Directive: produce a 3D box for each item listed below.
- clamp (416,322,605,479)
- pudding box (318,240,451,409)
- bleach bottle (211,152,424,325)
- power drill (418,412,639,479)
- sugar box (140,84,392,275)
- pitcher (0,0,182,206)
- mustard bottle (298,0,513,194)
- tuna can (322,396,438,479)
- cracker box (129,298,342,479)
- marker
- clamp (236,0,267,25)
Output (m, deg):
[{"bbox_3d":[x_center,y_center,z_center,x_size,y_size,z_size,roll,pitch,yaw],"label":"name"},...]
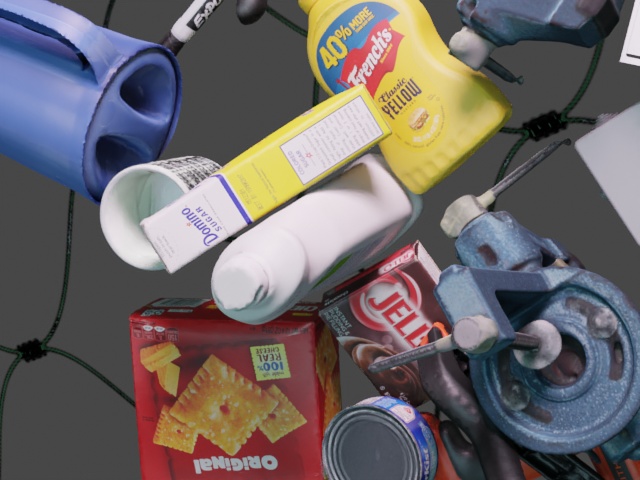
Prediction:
[{"bbox_3d":[0.116,0.126,0.734,0.172,0.120,0.039,45,109,28],"label":"clamp"},{"bbox_3d":[0.067,0.068,0.817,0.090,0.039,0.113,-30,110,21],"label":"pudding box"},{"bbox_3d":[-0.005,0.001,0.732,0.068,0.250,0.103,48,110,5],"label":"bleach bottle"},{"bbox_3d":[0.161,0.199,0.814,0.188,0.057,0.184,-24,90,21],"label":"power drill"},{"bbox_3d":[-0.041,-0.043,0.741,0.176,0.093,0.048,-31,96,-5],"label":"sugar box"},{"bbox_3d":[-0.244,-0.136,0.852,0.243,0.144,0.149,23,109,17],"label":"pitcher"},{"bbox_3d":[0.047,-0.134,0.793,0.191,0.058,0.096,50,121,5],"label":"mustard bottle"},{"bbox_3d":[0.046,0.163,0.812,0.086,0.033,0.086,5,99,32],"label":"tuna can"},{"bbox_3d":[-0.066,0.158,0.878,0.164,0.072,0.214,1,101,19],"label":"cracker box"},{"bbox_3d":[-0.093,-0.187,0.853,0.020,0.020,0.121,47,111,6],"label":"marker"},{"bbox_3d":[-0.055,-0.291,0.807,0.165,0.036,0.210,39,103,19],"label":"clamp"}]
